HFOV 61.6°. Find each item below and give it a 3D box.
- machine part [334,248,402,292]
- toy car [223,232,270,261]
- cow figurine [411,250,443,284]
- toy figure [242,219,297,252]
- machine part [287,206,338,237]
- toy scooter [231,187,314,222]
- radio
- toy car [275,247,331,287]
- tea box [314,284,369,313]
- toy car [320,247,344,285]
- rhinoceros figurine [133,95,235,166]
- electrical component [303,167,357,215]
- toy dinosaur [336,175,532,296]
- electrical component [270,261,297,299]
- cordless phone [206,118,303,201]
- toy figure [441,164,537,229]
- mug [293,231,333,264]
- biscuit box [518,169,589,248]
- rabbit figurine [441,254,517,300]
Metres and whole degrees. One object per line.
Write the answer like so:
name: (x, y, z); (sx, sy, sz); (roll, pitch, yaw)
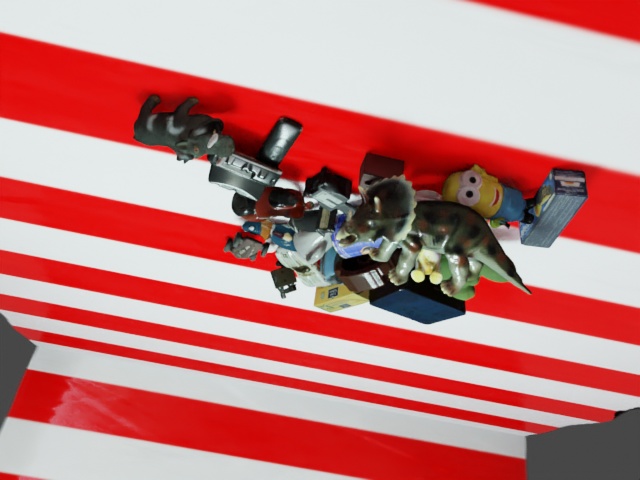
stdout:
machine part: (0.120, 0.046, 1.219); (0.179, 0.179, 0.056); (-15, 117, 38)
toy car: (-0.188, 0.023, 1.353); (0.089, 0.053, 0.202); (23, 168, -16)
cow figurine: (0.235, 0.004, 1.179); (0.068, 0.098, 0.167); (-1, 112, 15)
toy figure: (-0.111, -0.018, 1.293); (0.154, 0.058, 0.064); (22, 144, -14)
machine part: (-0.014, -0.047, 1.194); (0.139, 0.084, 0.039); (-5, 166, 44)
toy scooter: (-0.092, -0.077, 1.154); (0.184, 0.075, 0.135); (-2, 177, 42)
radio: (0.233, 0.135, 1.294); (0.229, 0.073, 0.131); (23, 146, -32)
toy car: (-0.040, 0.070, 1.418); (0.074, 0.056, 0.201); (-10, 139, 33)
tea box: (0.063, 0.132, 1.477); (0.068, 0.098, 0.170); (28, 146, -32)
toy car: (0.063, 0.059, 1.350); (0.161, 0.109, 0.103); (11, 178, -28)
rhinoceros figurine: (-0.240, -0.190, 0.951); (0.190, 0.112, 0.073); (13, 151, 10)
electrical component: (0.033, -0.095, 1.109); (0.119, 0.048, 0.075); (23, 150, -25)
toy dinosaur: (0.223, -0.009, 0.988); (0.405, 0.131, 0.192); (7, 123, -7)
electrical component: (-0.097, 0.103, 1.469); (0.078, 0.102, 0.045); (-23, 179, -35)
cordless phone: (-0.125, -0.171, 1.006); (0.146, 0.089, 0.184); (21, 139, -20)
toy figure: (0.319, -0.074, 1.025); (0.180, 0.082, 0.089); (16, 150, -17)
mug: (-0.003, -0.004, 1.240); (0.080, 0.109, 0.107); (33, 133, -22)
biscuit box: (0.446, -0.056, 1.041); (0.063, 0.059, 0.202); (6, 152, 4)
rabbit figurine: (0.354, 0.045, 1.206); (0.170, 0.121, 0.159); (-3, 131, 52)
